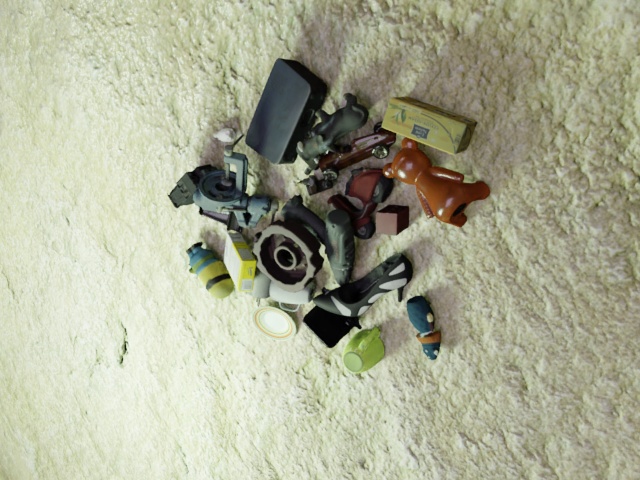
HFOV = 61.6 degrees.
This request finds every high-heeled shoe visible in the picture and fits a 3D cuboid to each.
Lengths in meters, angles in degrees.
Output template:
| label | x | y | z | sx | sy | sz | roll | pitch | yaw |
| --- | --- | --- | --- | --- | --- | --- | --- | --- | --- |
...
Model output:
| label | x | y | z | sx | sy | sz | roll | pitch | yaw |
| --- | --- | --- | --- | --- | --- | --- | --- | --- | --- |
| high-heeled shoe | 0.097 | 0.101 | 1.279 | 0.249 | 0.086 | 0.145 | -5 | 125 | 7 |

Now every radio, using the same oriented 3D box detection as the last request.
| label | x | y | z | sx | sy | sz | roll | pitch | yaw |
| --- | --- | --- | --- | --- | --- | --- | --- | --- | --- |
| radio | -0.082 | -0.300 | 1.283 | 0.131 | 0.073 | 0.229 | 41 | 122 | 24 |

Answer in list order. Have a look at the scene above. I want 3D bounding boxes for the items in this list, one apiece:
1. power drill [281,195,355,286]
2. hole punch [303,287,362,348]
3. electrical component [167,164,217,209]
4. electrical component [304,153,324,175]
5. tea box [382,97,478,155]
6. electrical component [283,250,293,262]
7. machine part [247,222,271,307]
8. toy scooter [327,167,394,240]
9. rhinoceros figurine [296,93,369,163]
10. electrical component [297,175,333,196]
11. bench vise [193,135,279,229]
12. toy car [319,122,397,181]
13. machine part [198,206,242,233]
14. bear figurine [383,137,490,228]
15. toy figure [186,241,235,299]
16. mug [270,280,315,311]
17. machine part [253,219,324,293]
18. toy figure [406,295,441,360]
| label | x | y | z | sx | sy | sz | roll | pitch | yaw |
| --- | --- | --- | --- | --- | --- | --- | --- | --- | --- |
| power drill | -0.003 | -0.004 | 1.312 | 0.207 | 0.086 | 0.231 | 40 | 149 | 26 |
| hole punch | 0.026 | 0.207 | 1.378 | 0.116 | 0.092 | 0.142 | -43 | 79 | -12 |
| electrical component | -0.333 | -0.149 | 1.457 | 0.134 | 0.115 | 0.058 | -36 | 87 | 34 |
| electrical component | -0.021 | -0.206 | 1.315 | 0.063 | 0.021 | 0.094 | 44 | 122 | 12 |
| tea box | 0.228 | -0.240 | 1.118 | 0.170 | 0.098 | 0.068 | 26 | 115 | 23 |
| electrical component | -0.093 | 0.053 | 1.379 | 0.048 | 0.119 | 0.074 | 51 | 130 | 54 |
| machine part | -0.150 | 0.067 | 1.439 | 0.079 | 0.079 | 0.243 | 21 | 114 | 23 |
| toy scooter | 0.087 | -0.099 | 1.257 | 0.135 | 0.075 | 0.183 | 32 | 123 | 20 |
| rhinoceros figurine | 0.029 | -0.245 | 1.214 | 0.190 | 0.073 | 0.112 | -30 | 45 | 27 |
| electrical component | -0.011 | -0.135 | 1.291 | 0.078 | 0.102 | 0.045 | -20 | 99 | 8 |
| bench vise | -0.206 | -0.132 | 1.340 | 0.224 | 0.129 | 0.240 | 16 | 137 | 4 |
| toy car | 0.081 | -0.204 | 1.216 | 0.202 | 0.089 | 0.053 | -20 | 133 | 34 |
| machine part | -0.273 | -0.070 | 1.483 | 0.139 | 0.039 | 0.084 | 21 | 118 | 7 |
| bear figurine | 0.241 | -0.125 | 1.151 | 0.196 | 0.132 | 0.120 | 49 | 123 | 30 |
| toy figure | -0.316 | 0.090 | 1.533 | 0.180 | 0.089 | 0.082 | 50 | 129 | 5 |
| mug | -0.070 | 0.140 | 1.414 | 0.107 | 0.081 | 0.109 | 10 | 109 | 20 |
| machine part | -0.075 | 0.036 | 1.288 | 0.180 | 0.056 | 0.179 | 15 | 122 | 25 |
| toy figure | 0.250 | 0.207 | 1.262 | 0.058 | 0.064 | 0.154 | -23 | 99 | -5 |
